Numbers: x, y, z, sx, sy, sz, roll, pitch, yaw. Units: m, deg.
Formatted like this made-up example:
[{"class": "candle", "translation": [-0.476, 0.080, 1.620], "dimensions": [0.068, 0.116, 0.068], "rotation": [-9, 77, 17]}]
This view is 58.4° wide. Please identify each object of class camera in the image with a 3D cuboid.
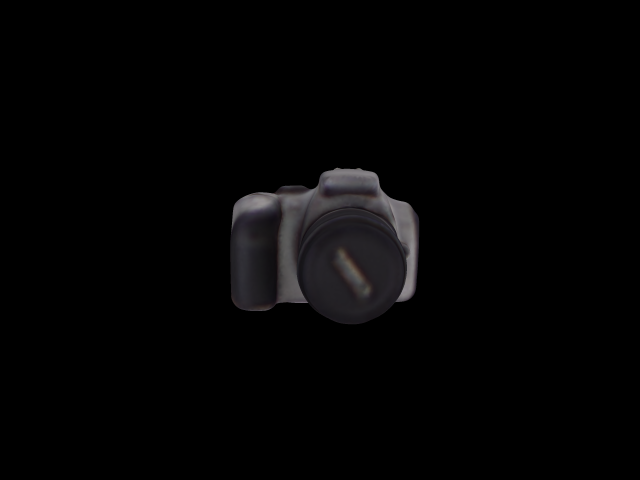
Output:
[{"class": "camera", "translation": [0.004, 0.001, 0.400], "dimensions": [0.143, 0.101, 0.137], "rotation": [0, 9, 0]}]
